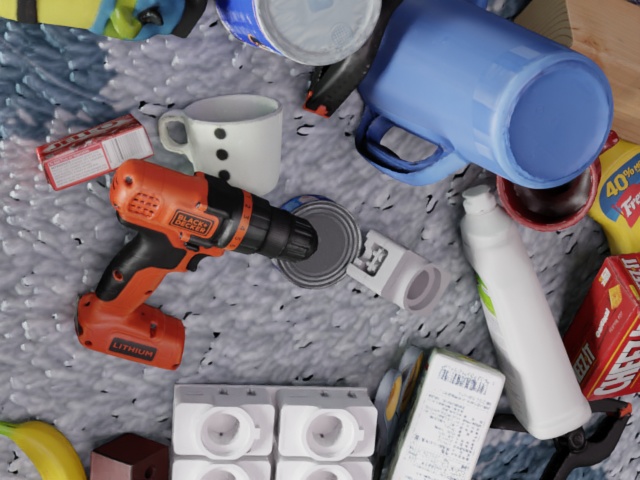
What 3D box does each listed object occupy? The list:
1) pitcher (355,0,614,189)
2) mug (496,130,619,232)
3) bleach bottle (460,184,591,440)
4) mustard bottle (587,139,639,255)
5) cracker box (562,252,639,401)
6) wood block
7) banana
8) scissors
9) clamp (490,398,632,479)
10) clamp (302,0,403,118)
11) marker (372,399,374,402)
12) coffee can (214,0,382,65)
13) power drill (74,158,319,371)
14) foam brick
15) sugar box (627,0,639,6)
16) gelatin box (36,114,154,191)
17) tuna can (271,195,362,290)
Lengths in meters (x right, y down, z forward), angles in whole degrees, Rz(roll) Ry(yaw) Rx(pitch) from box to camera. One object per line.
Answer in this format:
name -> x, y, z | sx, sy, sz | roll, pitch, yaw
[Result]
pitcher -> 0.127, -0.120, 0.898 | 0.144, 0.243, 0.149 | -10, 115, -19
mug -> 0.231, -0.068, 1.011 | 0.117, 0.081, 0.093 | -38, 86, 25
bleach bottle -> 0.192, 0.065, 1.048 | 0.068, 0.103, 0.251 | -23, 110, -5
mustard bottle -> 0.311, -0.051, 1.082 | 0.096, 0.058, 0.191 | -39, 113, -3
cracker box -> 0.370, 0.084, 1.096 | 0.213, 0.072, 0.164 | -6, 138, -19
wood block -> 0.288, -0.159, 1.010 | 0.205, 0.090, 0.091 | 15, 55, -22
banana -> -0.245, 0.243, 0.982 | 0.069, 0.037, 0.198 | -10, 108, 2
scissors -> 0.060, 0.200, 1.059 | 0.016, 0.096, 0.202 | 21, 98, 22
clamp -> 0.264, 0.224, 1.141 | 0.171, 0.039, 0.120 | -14, 98, -19
clamp -> 0.044, -0.196, 0.906 | 0.036, 0.164, 0.210 | 20, 107, -20
marker -> 0.010, 0.186, 1.063 | 0.121, 0.020, 0.020 | -21, 110, -13
coffee can -> -0.022, -0.202, 0.877 | 0.102, 0.140, 0.103 | -5, 106, -18
power drill -> -0.116, 0.027, 0.917 | 0.184, 0.057, 0.188 | 20, 121, -23
foam brick -> -0.175, 0.226, 0.980 | 0.052, 0.051, 0.078 | -20, 117, -56
sugar box -> 0.240, -0.262, 0.980 | 0.176, 0.093, 0.048 | 14, 99, -23
gelatin box -> -0.189, -0.075, 0.891 | 0.089, 0.073, 0.030 | -22, 109, -12
tuna can -> -0.007, 0.001, 0.998 | 0.086, 0.034, 0.086 | -5, 106, -18
